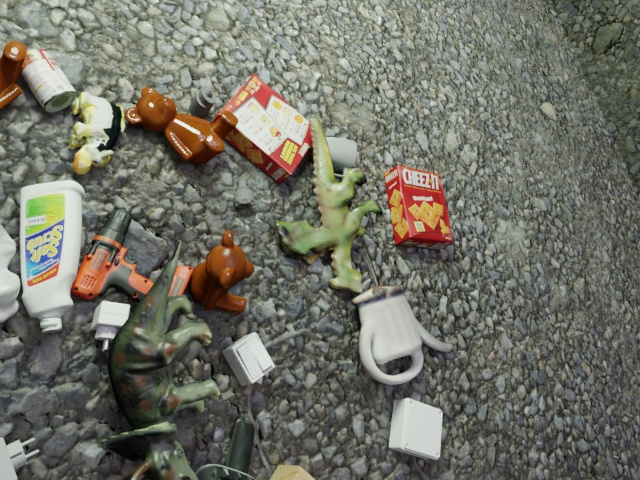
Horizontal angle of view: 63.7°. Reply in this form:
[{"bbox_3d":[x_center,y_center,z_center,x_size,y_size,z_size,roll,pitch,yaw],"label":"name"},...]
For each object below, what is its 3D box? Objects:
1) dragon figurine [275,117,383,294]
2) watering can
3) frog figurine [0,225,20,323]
[{"bbox_3d":[0.004,-0.060,1.199,0.246,0.121,0.408,-36,100,-31],"label":"dragon figurine"},{"bbox_3d":[0.195,0.212,1.227,0.349,0.103,0.226,-5,73,-49],"label":"watering can"},{"bbox_3d":[-0.540,0.050,0.820,0.141,0.122,0.156,-67,147,-42],"label":"frog figurine"}]
